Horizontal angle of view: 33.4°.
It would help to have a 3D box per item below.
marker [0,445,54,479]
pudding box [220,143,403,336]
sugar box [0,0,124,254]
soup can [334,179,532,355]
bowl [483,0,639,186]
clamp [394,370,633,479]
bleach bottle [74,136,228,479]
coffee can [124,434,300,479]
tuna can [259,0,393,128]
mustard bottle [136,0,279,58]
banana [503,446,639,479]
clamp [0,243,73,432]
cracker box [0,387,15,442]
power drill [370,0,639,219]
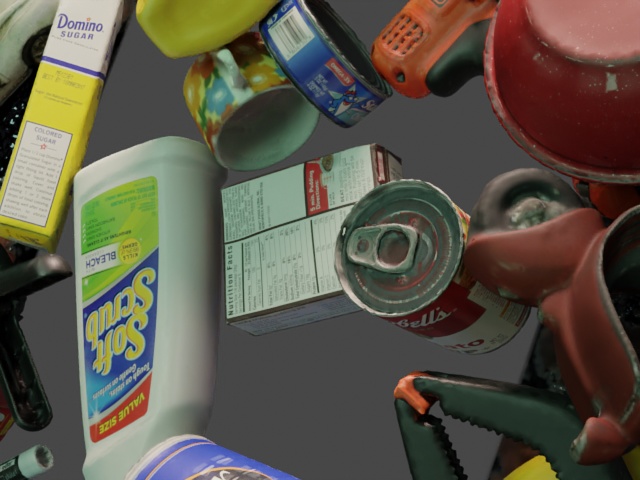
[{"bbox_3d":[-0.231,0.169,0.724,0.121,0.020,0.020,-28,62,22],"label":"marker"},{"bbox_3d":[-0.004,0.001,0.629,0.114,0.039,0.090,-16,66,28],"label":"pudding box"},{"bbox_3d":[-0.177,-0.084,0.733,0.048,0.093,0.176,18,80,-10],"label":"sugar box"},{"bbox_3d":[0.061,0.017,0.544,0.069,0.102,0.068,-11,69,28],"label":"soup can"},{"bbox_3d":[0.146,-0.108,0.494,0.162,0.055,0.162,-11,65,24],"label":"bowl"},{"bbox_3d":[0.122,0.128,0.474,0.164,0.036,0.210,-42,80,8],"label":"clamp"},{"bbox_3d":[-0.101,0.070,0.652,0.103,0.068,0.251,-17,68,29],"label":"bleach bottle"},{"bbox_3d":[-0.030,0.170,0.549,0.141,0.102,0.103,14,82,34],"label":"coffee can"},{"bbox_3d":[0.003,-0.108,0.632,0.034,0.086,0.086,-39,58,17],"label":"tuna can"},{"bbox_3d":[-0.072,-0.176,0.680,0.096,0.058,0.192,-37,25,7],"label":"mustard bottle"},{"bbox_3d":[0.094,0.158,0.516,0.198,0.037,0.070,-46,56,11],"label":"banana"},{"bbox_3d":[-0.222,0.056,0.735,0.172,0.039,0.120,16,98,50],"label":"clamp"},{"bbox_3d":[-0.327,0.074,0.697,0.164,0.213,0.072,41,99,35],"label":"cracker box"},{"bbox_3d":[0.139,-0.115,0.570,0.184,0.057,0.188,-48,54,9],"label":"power drill"}]
